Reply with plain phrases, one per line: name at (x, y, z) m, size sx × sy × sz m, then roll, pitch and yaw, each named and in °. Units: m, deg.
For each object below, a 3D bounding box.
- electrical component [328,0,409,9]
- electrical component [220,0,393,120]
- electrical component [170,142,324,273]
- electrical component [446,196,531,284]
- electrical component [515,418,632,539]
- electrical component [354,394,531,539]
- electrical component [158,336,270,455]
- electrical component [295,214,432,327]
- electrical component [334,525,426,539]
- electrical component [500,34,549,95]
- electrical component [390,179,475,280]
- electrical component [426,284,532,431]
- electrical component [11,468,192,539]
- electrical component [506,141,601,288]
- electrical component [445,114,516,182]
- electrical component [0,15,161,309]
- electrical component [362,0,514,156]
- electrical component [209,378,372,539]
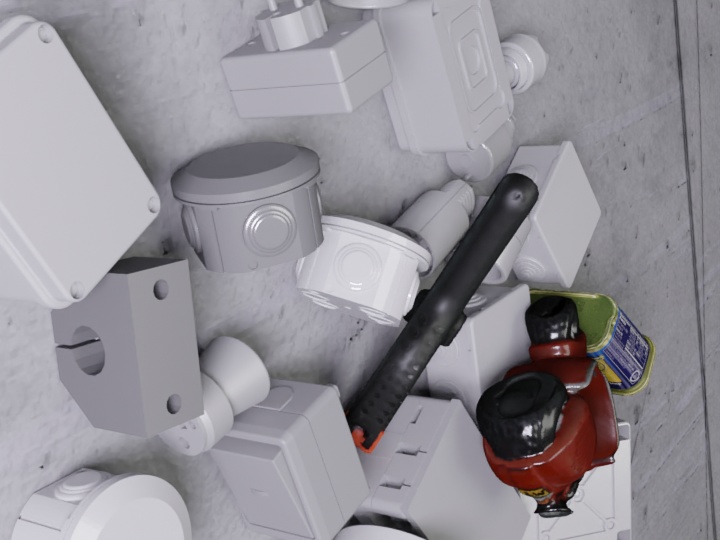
electrical component at (0.005, -0.198, 0.676) m, size 0.078 × 0.058 × 0.057 m, roll -1°, pitch 91°, yaw -53°
electrical component at (-0.036, -0.129, 0.603) m, size 0.047 × 0.083 × 0.075 m, roll -44°, pitch 126°, yaw -43°
electrical component at (-0.059, -0.036, 0.583) m, size 0.080 × 0.080 × 0.051 m, roll -35°, pitch 125°, yaw -46°
electrical component at (0.095, -0.021, 0.812) m, size 0.055 × 0.055 × 0.047 m, roll 46°, pitch 60°, yaw -44°
electrical component at (0.162, 0.175, 0.877) m, size 0.109 × 0.056 × 0.108 m, roll -5°, pitch 98°, yaw -22°
electrical component at (0.055, 0.168, 0.764) m, size 0.089 × 0.062 × 0.150 m, roll -60°, pitch 136°, yaw -31°
electrical component at (-0.083, 0.068, 0.587) m, size 0.055 × 0.045 × 0.045 m, roll -41°, pitch 124°, yaw -43°
electrical component at (0.000, 0.000, 0.665) m, size 0.080 × 0.080 × 0.051 m, roll 29°, pitch 75°, yaw -50°
electrical component at (0.024, 0.205, 0.693) m, size 0.108 × 0.108 × 0.060 m, roll 57°, pitch 43°, yaw -38°
electrical component at (0.117, -0.157, 0.839) m, size 0.062 × 0.043 × 0.043 m, roll -39°, pitch 122°, yaw -44°
electrical component at (0.054, -0.033, 0.764) m, size 0.081 × 0.043 × 0.043 m, roll -45°, pitch 127°, yaw -42°
electrical component at (0.091, 0.063, 0.815) m, size 0.100 × 0.048 × 0.099 m, roll -27°, pitch 113°, yaw -49°
electrical component at (-0.126, 0.138, 0.529) m, size 0.080 × 0.051 × 0.080 m, roll -6°, pitch 97°, yaw -53°
electrical component at (0.152, -0.046, 0.890) m, size 0.099 × 0.048 × 0.099 m, roll 56°, pitch 50°, yaw -39°
electrical component at (0.097, -0.098, 0.819) m, size 0.078 × 0.040 × 0.040 m, roll -45°, pitch 126°, yaw -43°
electrical component at (-0.150, -0.046, 0.477) m, size 0.078 × 0.057 × 0.113 m, roll -56°, pitch 133°, yaw -35°
electrical component at (0.055, -0.143, 0.746) m, size 0.078 × 0.057 × 0.113 m, roll -45°, pitch 126°, yaw -42°
electrical component at (-0.041, 0.119, 0.632) m, size 0.061 × 0.062 × 0.096 m, roll -43°, pitch 125°, yaw -43°
